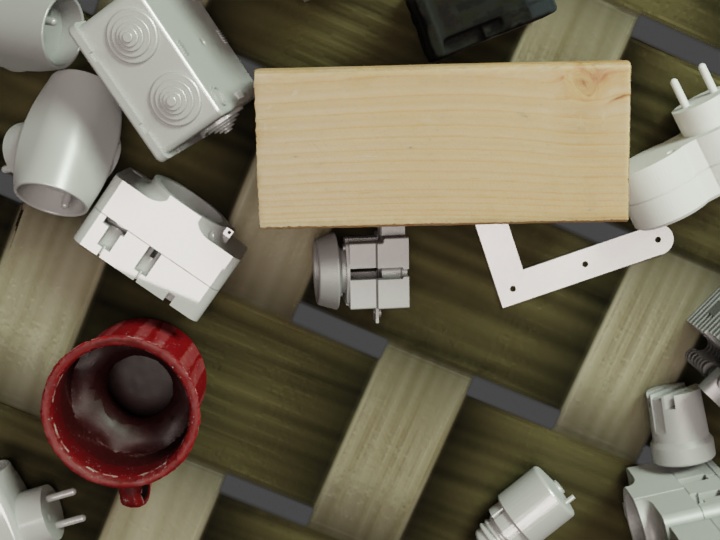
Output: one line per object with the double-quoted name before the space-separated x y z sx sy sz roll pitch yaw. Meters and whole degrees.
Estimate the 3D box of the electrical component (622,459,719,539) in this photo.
"electrical component" 0.211 0.192 0.637 0.060 0.186 0.105 -13 100 2

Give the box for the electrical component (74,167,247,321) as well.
"electrical component" -0.119 -0.020 0.663 0.089 0.050 0.055 35 99 -7

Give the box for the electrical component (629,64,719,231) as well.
"electrical component" 0.215 -0.088 0.655 0.138 0.052 0.073 -28 99 4

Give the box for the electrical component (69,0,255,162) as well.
"electrical component" -0.108 -0.119 0.622 0.048 0.099 0.099 -31 100 18

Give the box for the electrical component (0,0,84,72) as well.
"electrical component" -0.202 -0.162 0.637 0.077 0.044 0.079 13 74 16

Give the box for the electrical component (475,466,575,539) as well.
"electrical component" 0.104 0.163 0.705 0.078 0.040 0.040 -40 98 7

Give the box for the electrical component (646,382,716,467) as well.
"electrical component" 0.206 0.099 0.696 0.040 0.040 0.046 -11 95 1

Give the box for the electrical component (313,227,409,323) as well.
"electrical component" 0.000 0.000 0.672 0.055 0.048 0.066 -3 100 -8

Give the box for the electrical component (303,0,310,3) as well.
"electrical component" -0.051 -0.247 0.595 0.060 0.105 0.186 -23 100 3

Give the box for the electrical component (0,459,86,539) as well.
"electrical component" -0.219 0.162 0.698 0.079 0.044 0.077 -16 100 2

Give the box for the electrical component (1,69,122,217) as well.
"electrical component" -0.188 -0.074 0.650 0.079 0.044 0.077 -5 63 34
